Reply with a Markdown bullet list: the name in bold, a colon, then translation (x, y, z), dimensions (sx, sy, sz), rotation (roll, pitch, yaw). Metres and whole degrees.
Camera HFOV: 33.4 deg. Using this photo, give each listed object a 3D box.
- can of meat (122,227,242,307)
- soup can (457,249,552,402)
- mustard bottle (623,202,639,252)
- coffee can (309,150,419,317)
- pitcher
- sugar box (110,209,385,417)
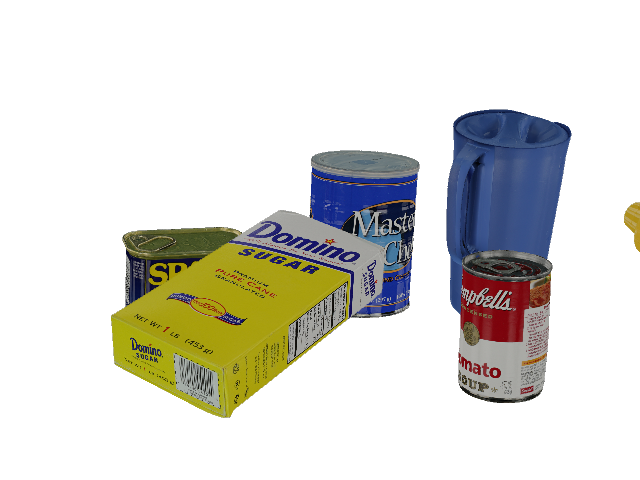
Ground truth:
- **can of meat**: translation (-0.114, 0.038, 0.897), dimensions (0.102, 0.084, 0.057), rotation (-3, 20, -18)
- **soup can**: translation (0.141, 0.065, 0.822), dimensions (0.068, 0.102, 0.068), rotation (0, 17, 0)
- **mustard bottle**: translation (0.260, 0.021, 0.647), dimensions (0.096, 0.058, 0.192), rotation (-22, 34, -23)
- **coffee can**: translation (0.039, -0.009, 1.023), dimensions (0.103, 0.140, 0.103), rotation (2, 15, -1)
- **pitcher**: translation (0.208, -0.022, 1.257), dimensions (0.149, 0.243, 0.145), rotation (-1, 25, -4)
- **sugar box**: translation (-0.042, 0.040, 0.701), dimensions (0.093, 0.048, 0.175), rotation (21, 38, 28)
